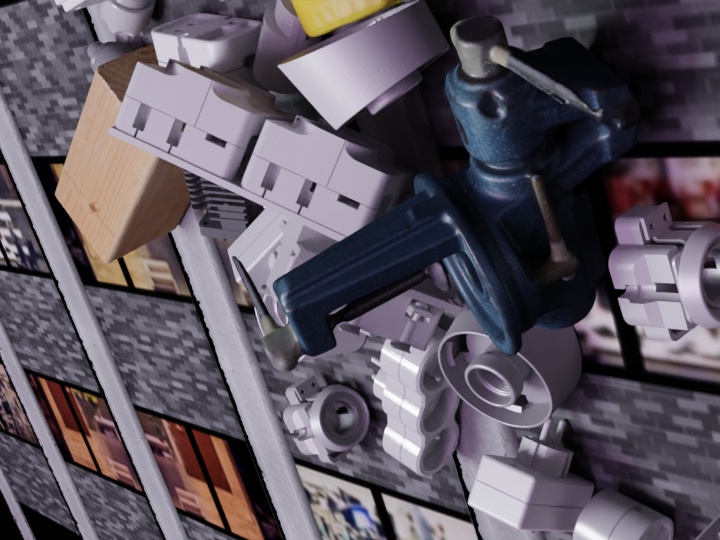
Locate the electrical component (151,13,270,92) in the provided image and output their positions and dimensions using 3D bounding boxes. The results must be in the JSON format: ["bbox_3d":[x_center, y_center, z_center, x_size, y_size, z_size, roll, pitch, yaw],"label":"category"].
[{"bbox_3d":[-0.114,-0.162,0.842,0.095,0.054,0.059,19,130,42],"label":"electrical component"}]

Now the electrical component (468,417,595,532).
[{"bbox_3d":[0.129,0.141,0.765,0.047,0.083,0.075,18,91,43],"label":"electrical component"}]

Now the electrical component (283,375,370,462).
[{"bbox_3d":[-0.028,0.133,0.958,0.057,0.058,0.078,-18,101,58],"label":"electrical component"}]

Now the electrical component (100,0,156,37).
[{"bbox_3d":[-0.192,-0.229,0.897,0.043,0.043,0.062,50,143,11],"label":"electrical component"}]

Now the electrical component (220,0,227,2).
[{"bbox_3d":[-0.086,-0.232,0.754,0.076,0.047,0.083,30,-137,-81],"label":"electrical component"}]

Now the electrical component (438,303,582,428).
[{"bbox_3d":[0.105,0.059,0.753,0.099,0.064,0.099,27,144,22],"label":"electrical component"}]

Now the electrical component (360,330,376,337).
[{"bbox_3d":[0.000,0.000,0.834,0.077,0.043,0.079,42,141,23],"label":"electrical component"}]

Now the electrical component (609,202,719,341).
[{"bbox_3d":[0.181,0.002,0.600,0.057,0.058,0.078,3,118,53],"label":"electrical component"}]

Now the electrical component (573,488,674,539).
[{"bbox_3d":[0.181,0.184,0.742,0.047,0.055,0.055,27,135,42],"label":"electrical component"}]

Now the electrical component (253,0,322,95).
[{"bbox_3d":[-0.048,-0.169,0.765,0.043,0.043,0.081,44,143,19],"label":"electrical component"}]

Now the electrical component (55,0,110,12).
[{"bbox_3d":[-0.168,-0.243,0.800,0.109,0.109,0.056,-6,108,53],"label":"electrical component"}]

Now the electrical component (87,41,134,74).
[{"bbox_3d":[-0.221,-0.185,0.967,0.062,0.043,0.043,38,140,30],"label":"electrical component"}]

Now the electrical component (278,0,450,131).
[{"bbox_3d":[0.005,-0.135,0.680,0.064,0.099,0.099,54,146,-4],"label":"electrical component"}]

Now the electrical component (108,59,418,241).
[{"bbox_3d":[-0.060,-0.084,0.740,0.186,0.105,0.060,25,101,10],"label":"electrical component"}]

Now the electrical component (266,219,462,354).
[{"bbox_3d":[0.001,0.009,0.757,0.063,0.121,0.078,-67,19,11],"label":"electrical component"}]

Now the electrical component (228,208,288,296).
[{"bbox_3d":[-0.051,-0.009,0.813,0.083,0.047,0.075,-44,44,24],"label":"electrical component"}]

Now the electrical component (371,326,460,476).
[{"bbox_3d":[0.036,0.093,0.852,0.074,0.052,0.138,30,137,36],"label":"electrical component"}]

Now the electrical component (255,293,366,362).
[{"bbox_3d":[-0.045,0.030,0.917,0.099,0.064,0.099,26,123,48],"label":"electrical component"}]
